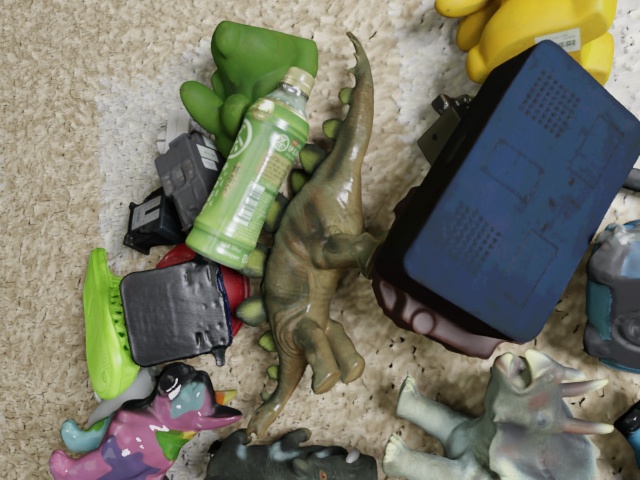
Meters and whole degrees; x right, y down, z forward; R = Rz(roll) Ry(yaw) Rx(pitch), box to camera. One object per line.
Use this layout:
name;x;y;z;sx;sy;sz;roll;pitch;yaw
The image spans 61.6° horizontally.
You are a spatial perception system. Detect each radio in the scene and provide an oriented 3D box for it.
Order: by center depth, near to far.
radio;0.162;-0.036;0.453;0.131;0.073;0.229;34;81;-9

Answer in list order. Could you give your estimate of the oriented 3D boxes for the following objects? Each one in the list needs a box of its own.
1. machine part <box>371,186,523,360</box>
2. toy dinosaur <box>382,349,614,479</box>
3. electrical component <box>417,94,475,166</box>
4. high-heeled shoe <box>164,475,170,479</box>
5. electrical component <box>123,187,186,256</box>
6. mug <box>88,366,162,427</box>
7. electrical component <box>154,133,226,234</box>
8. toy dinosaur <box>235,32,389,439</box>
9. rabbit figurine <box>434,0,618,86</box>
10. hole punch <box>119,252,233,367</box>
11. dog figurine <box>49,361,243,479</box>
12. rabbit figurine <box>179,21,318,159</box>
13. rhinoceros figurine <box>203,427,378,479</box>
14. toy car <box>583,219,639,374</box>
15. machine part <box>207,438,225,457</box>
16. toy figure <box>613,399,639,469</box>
machine part;0.140;0.023;0.509;0.179;0.056;0.179;0;88;-12
toy dinosaur;0.145;0.270;0.508;0.192;0.131;0.404;11;101;15
electrical component;0.152;-0.106;0.573;0.102;0.045;0.078;58;139;21
high-heeled shoe;-0.216;0.412;0.722;0.086;0.145;0.249;-15;45;-15
electrical component;-0.207;-0.031;0.733;0.119;0.047;0.075;-18;57;27
mug;-0.255;0.218;0.736;0.107;0.080;0.110;-47;65;5
electrical component;-0.141;-0.069;0.676;0.058;0.114;0.134;-29;71;18
toy dinosaur;-0.001;-0.002;0.609;0.199;0.105;0.471;23;92;30
rabbit figurine;0.206;-0.232;0.532;0.163;0.121;0.173;-5;70;36
hole punch;-0.166;0.084;0.640;0.116;0.092;0.142;-10;83;-8
dog figurine;-0.195;0.253;0.650;0.219;0.108;0.191;-17;99;-9
rabbit figurine;-0.084;-0.167;0.650;0.121;0.159;0.170;15;108;17
rhinoceros figurine;-0.031;0.254;0.595;0.190;0.112;0.073;0;80;8
toy car;0.282;0.036;0.457;0.109;0.103;0.161;-4;124;33
machine part;-0.117;0.321;0.677;0.084;0.039;0.138;-6;85;32
toy figure;0.329;0.206;0.437;0.082;0.089;0.180;-47;60;11
